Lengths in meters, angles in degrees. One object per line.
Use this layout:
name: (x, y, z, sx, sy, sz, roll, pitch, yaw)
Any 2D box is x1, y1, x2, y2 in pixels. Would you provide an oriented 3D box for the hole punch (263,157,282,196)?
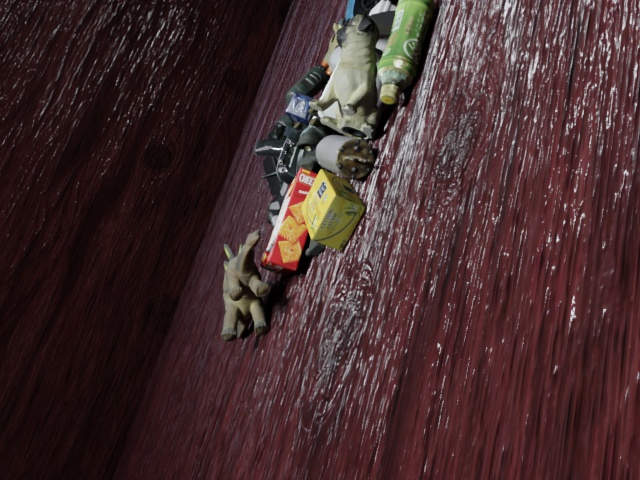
hole punch: (-0.102, -0.190, 1.543, 0.142, 0.092, 0.115, -13, 90, 66)

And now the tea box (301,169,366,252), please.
tea box: (0.021, -0.060, 1.023, 0.098, 0.068, 0.170, -63, 17, 16)

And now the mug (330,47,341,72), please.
mug: (0.076, -0.422, 1.291, 0.109, 0.080, 0.107, -64, 26, -4)

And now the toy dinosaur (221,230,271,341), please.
toy dinosaur: (-0.178, 0.131, 1.252, 0.470, 0.105, 0.199, 108, 159, -44)

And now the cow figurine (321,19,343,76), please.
cow figurine: (0.060, -0.507, 1.432, 0.127, 0.085, 0.195, -58, 22, 25)

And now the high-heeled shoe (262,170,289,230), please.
high-heeled shoe: (-0.065, -0.100, 1.383, 0.086, 0.145, 0.249, 81, 175, -72)

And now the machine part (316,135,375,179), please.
machine part: (0.047, -0.167, 1.066, 0.079, 0.079, 0.243, -65, 17, 6)

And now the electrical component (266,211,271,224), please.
electrical component: (-0.109, -0.079, 1.476, 0.078, 0.045, 0.102, 52, 125, 38)

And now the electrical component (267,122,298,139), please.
electrical component: (-0.089, -0.282, 1.542, 0.134, 0.115, 0.058, -13, 60, 69)

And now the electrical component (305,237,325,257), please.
electrical component: (-0.002, -0.003, 1.096, 0.094, 0.021, 0.063, -44, 28, 53)

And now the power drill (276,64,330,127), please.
power drill: (-0.042, -0.421, 1.612, 0.207, 0.086, 0.232, -46, 5, 46)

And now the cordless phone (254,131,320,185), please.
cordless phone: (-0.092, -0.202, 1.339, 0.088, 0.184, 0.146, 60, -140, -56)

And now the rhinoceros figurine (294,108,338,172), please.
rhinoceros figurine: (-0.003, -0.236, 1.253, 0.073, 0.112, 0.190, -6, 44, 39)

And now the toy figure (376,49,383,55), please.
toy figure: (0.075, -0.333, 1.164, 0.082, 0.089, 0.180, -93, 28, -69)

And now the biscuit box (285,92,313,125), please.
biscuit box: (-0.039, -0.332, 1.427, 0.202, 0.063, 0.059, 7, -73, -84)

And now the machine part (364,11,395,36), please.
machine part: (0.142, -0.440, 1.108, 0.139, 0.039, 0.084, 22, 96, 41)

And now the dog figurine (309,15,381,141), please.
dog figurine: (0.080, -0.303, 1.023, 0.190, 0.121, 0.172, -68, -21, -8)

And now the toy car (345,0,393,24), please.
toy car: (0.118, -0.544, 1.308, 0.103, 0.109, 0.161, 38, -118, -84)
